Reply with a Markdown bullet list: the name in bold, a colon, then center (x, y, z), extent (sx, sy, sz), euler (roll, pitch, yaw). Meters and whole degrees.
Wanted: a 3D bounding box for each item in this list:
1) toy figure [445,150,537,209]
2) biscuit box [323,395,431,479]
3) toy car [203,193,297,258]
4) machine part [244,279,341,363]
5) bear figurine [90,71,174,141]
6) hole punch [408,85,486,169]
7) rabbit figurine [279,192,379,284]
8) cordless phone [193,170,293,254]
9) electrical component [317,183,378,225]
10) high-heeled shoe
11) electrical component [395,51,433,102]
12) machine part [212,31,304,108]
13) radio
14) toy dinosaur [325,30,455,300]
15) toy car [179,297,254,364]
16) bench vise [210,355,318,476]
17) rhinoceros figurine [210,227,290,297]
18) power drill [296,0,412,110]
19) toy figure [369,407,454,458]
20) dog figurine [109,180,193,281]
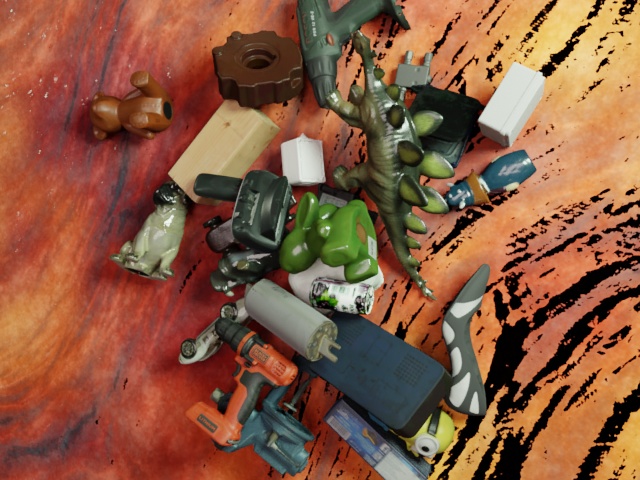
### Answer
- **toy figure**: center (0.288, -0.097, 0.916), extent (0.154, 0.064, 0.057), euler (-29, 118, 21)
- **biscuit box**: center (0.102, 0.366, 0.973), extent (0.203, 0.063, 0.059), euler (41, 102, 15)
- **toy car**: center (-0.136, -0.039, 1.058), extent (0.202, 0.053, 0.089), euler (-31, 90, 11)
- **machine part**: center (-0.054, 0.137, 0.947), extent (0.244, 0.079, 0.079), euler (30, 99, 38)
- **bear figurine**: center (-0.412, -0.273, 1.115), extent (0.196, 0.132, 0.120), euler (3, 88, 12)
- **hole punch**: center (0.209, -0.197, 0.937), extent (0.142, 0.092, 0.116), euler (20, 61, 20)
- **rabbit figurine**: center (-0.002, -0.003, 0.917), extent (0.170, 0.121, 0.159), euler (-16, 66, 29)
- **cordless phone**: center (-0.150, -0.060, 0.967), extent (0.184, 0.088, 0.146), euler (9, 66, 7)
- **electrical component**: center (0.045, -0.054, 1.003), extent (0.119, 0.047, 0.074), euler (25, 98, 18)
- **high-heeled shoe**: center (0.269, 0.175, 0.912), extent (0.145, 0.086, 0.248), euler (31, 103, 13)
- **electrical component**: center (0.170, -0.294, 0.975), extent (0.063, 0.021, 0.094), euler (13, 93, 17)
- **machine part**: center (-0.115, -0.323, 1.003), extent (0.179, 0.056, 0.179), euler (1, 55, -2)
- **radio**: center (0.094, 0.221, 0.915), extent (0.230, 0.073, 0.131), euler (27, 74, 37)
- **toy dinosaur**: center (0.119, -0.109, 0.898), extent (0.199, 0.105, 0.470), euler (21, 135, 46)
- **toy car**: center (-0.200, 0.181, 1.067), extent (0.202, 0.073, 0.056), euler (-42, 77, 13)
- **bench vise**: center (-0.083, 0.308, 1.012), extent (0.224, 0.128, 0.240), euler (32, 79, 25)
- **rhinoceros figurine**: center (-0.125, 0.041, 1.031), extent (0.190, 0.112, 0.073), euler (-24, 62, 4)
- **power drill**: center (0.059, -0.378, 0.990), extent (0.207, 0.086, 0.232), euler (-21, 81, 25)
- **toy figure**: center (0.150, 0.305, 0.948), extent (0.180, 0.082, 0.089), euler (34, 74, 22)
- **dog figurine**: center (-0.336, -0.023, 1.115), extent (0.172, 0.121, 0.190), euler (-7, 59, 45)
